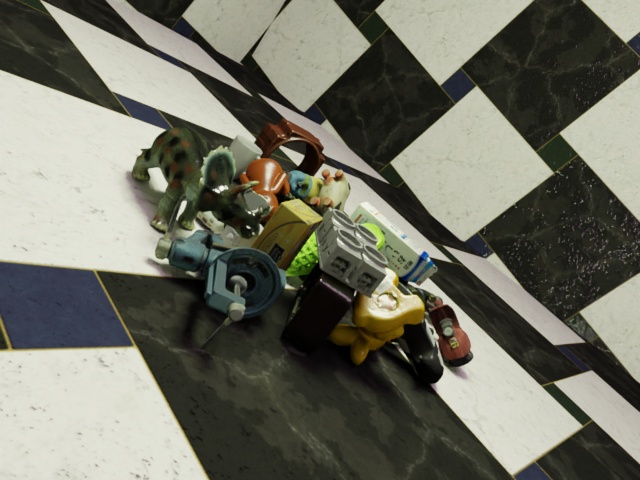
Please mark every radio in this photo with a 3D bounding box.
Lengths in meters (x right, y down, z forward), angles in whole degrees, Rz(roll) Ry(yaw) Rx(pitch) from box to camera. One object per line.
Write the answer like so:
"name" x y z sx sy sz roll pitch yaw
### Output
"radio" 0.005 0.100 0.991 0.073 0.131 0.230 34 17 -3

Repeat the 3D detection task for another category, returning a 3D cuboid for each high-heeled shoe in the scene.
"high-heeled shoe" 0.187 0.181 1.135 0.145 0.086 0.249 45 20 -58

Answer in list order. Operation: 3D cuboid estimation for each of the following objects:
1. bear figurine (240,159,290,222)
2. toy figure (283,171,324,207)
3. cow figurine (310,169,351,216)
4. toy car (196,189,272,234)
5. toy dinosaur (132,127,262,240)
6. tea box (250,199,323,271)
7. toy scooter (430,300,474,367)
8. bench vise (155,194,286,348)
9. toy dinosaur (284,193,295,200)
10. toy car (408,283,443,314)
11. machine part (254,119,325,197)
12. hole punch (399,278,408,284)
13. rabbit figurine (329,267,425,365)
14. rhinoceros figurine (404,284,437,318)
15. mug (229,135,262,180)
"bear figurine" -0.136 -0.105 1.338 0.131 0.120 0.196 82 2 -54
"toy figure" -0.039 -0.151 1.542 0.180 0.089 0.082 24 26 -40
"cow figurine" 0.032 -0.087 1.506 0.086 0.195 0.127 2 -28 35
"toy car" -0.181 -0.064 1.162 0.073 0.056 0.202 41 30 14
"toy dinosaur" -0.259 -0.143 1.030 0.131 0.192 0.405 18 26 -51
"tea box" -0.078 0.011 1.006 0.068 0.169 0.098 40 15 8
"toy scooter" 0.316 0.221 1.319 0.184 0.075 0.135 -64 132 -78
"bench vise" -0.152 0.056 0.831 0.223 0.129 0.241 31 11 -17
"toy dinosaur" -0.003 -0.004 1.312 0.198 0.105 0.472 25 16 -23
"toy car" 0.259 0.157 1.471 0.202 0.053 0.089 31 21 -2
"machine part" -0.100 -0.231 1.555 0.201 0.201 0.087 19 26 -44
"hole punch" 0.173 0.081 1.387 0.116 0.142 0.092 23 14 -3
"rabbit figurine" 0.104 0.164 1.016 0.122 0.173 0.162 41 62 18
"rhinoceros figurine" 0.186 0.124 1.269 0.190 0.073 0.112 19 18 -32
"mug" -0.209 -0.209 1.448 0.109 0.107 0.081 41 17 4
